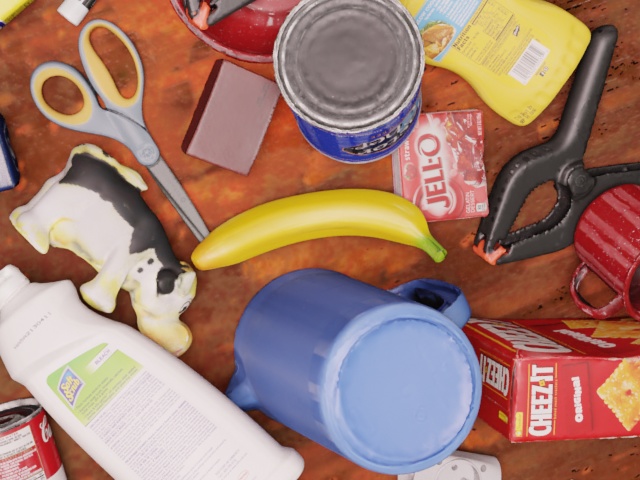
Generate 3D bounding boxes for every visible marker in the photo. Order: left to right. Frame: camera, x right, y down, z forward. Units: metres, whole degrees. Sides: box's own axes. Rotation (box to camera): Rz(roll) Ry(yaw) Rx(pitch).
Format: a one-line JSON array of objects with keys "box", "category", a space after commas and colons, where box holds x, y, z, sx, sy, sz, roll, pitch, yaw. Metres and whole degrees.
[{"box": [-0.154, -0.214, 0.805, 0.020, 0.020, 0.121, 38, 89, -14], "category": "marker"}]

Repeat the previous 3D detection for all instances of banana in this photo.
[{"box": [-0.002, -0.010, 0.841, 0.198, 0.069, 0.037, -4, 127, 2], "category": "banana"}]

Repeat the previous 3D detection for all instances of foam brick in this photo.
[{"box": [-0.068, -0.094, 0.822, 0.053, 0.051, 0.078, 22, 93, -15], "category": "foam brick"}]

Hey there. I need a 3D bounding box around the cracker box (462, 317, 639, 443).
[{"box": [0.222, 0.103, 0.852, 0.213, 0.164, 0.072, 0, 95, -12], "category": "cracker box"}]

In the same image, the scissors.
[{"box": [-0.155, -0.068, 0.826, 0.096, 0.016, 0.202, -19, 101, -7], "category": "scissors"}]

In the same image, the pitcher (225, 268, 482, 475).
[{"box": [0.031, 0.085, 0.769, 0.145, 0.243, 0.149, 18, 86, -14], "category": "pitcher"}]

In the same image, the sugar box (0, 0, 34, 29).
[{"box": [-0.243, -0.208, 0.774, 0.176, 0.048, 0.093, -43, 104, -5], "category": "sugar box"}]

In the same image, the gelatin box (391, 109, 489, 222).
[{"box": [0.097, -0.060, 0.872, 0.073, 0.030, 0.089, -6, 98, -10], "category": "gelatin box"}]

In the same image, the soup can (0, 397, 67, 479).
[{"box": [-0.231, 0.181, 0.817, 0.068, 0.068, 0.102, -17, 101, -9], "category": "soup can"}]

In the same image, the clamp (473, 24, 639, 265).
[{"box": [0.207, -0.064, 0.887, 0.210, 0.036, 0.164, -36, 112, -3], "category": "clamp"}]

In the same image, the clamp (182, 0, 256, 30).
[{"box": [-0.062, -0.236, 0.753, 0.120, 0.039, 0.171, 32, 91, -12], "category": "clamp"}]

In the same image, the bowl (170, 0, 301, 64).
[{"box": [-0.040, -0.216, 0.810, 0.162, 0.055, 0.162, -2, 98, -11], "category": "bowl"}]

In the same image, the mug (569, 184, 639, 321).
[{"box": [0.253, 0.015, 0.869, 0.117, 0.082, 0.093, -45, 130, 6], "category": "mug"}]

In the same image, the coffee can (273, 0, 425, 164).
[{"box": [0.024, -0.116, 0.779, 0.103, 0.140, 0.103, 0, 86, 4], "category": "coffee can"}]

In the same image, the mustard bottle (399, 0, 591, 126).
[{"box": [0.112, -0.178, 0.844, 0.191, 0.058, 0.096, 31, 107, -14], "category": "mustard bottle"}]

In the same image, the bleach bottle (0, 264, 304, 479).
[{"box": [-0.134, 0.109, 0.761, 0.251, 0.068, 0.102, 44, 80, -1], "category": "bleach bottle"}]
